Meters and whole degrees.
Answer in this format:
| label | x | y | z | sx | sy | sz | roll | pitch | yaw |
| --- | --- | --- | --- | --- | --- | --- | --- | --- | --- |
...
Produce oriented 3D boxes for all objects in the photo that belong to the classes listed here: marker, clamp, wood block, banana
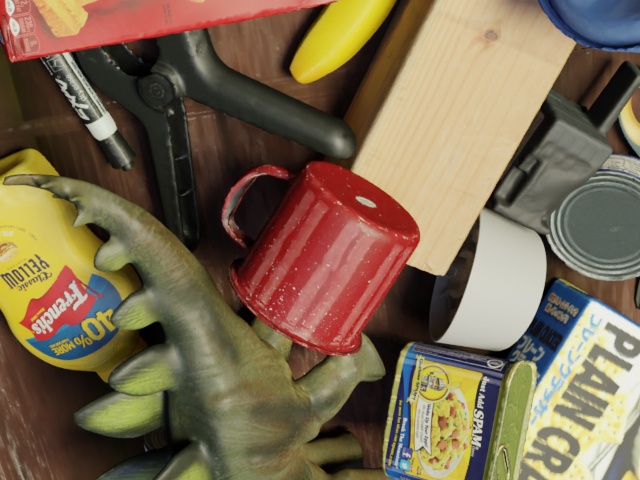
| label | x | y | z | sx | sy | sz | roll | pitch | yaw |
| --- | --- | --- | --- | --- | --- | --- | --- | --- | --- |
| marker | -0.157 | -0.096 | 0.698 | 0.020 | 0.020 | 0.121 | -25 | 117 | 10 |
| clamp | -0.083 | -0.100 | 0.665 | 0.165 | 0.036 | 0.210 | -21 | 108 | 34 |
| wood block | 0.081 | -0.094 | 0.674 | 0.090 | 0.090 | 0.206 | 21 | 115 | -13 |
| banana | 0.028 | -0.186 | 0.653 | 0.069 | 0.037 | 0.198 | 12 | 117 | 7 |

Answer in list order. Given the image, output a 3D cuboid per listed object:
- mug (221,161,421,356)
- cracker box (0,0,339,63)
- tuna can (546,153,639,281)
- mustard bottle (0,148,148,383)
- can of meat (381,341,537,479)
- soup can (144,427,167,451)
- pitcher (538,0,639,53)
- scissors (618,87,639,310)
| label | x | y | z | sx | sy | sz | roll | pitch | yaw |
| --- | --- | --- | --- | --- | --- | --- | --- | --- | --- |
| mug | -0.004 | 0.001 | 0.626 | 0.117 | 0.093 | 0.082 | 36 | 109 | 10 |
| cracker box | -0.079 | -0.195 | 0.558 | 0.213 | 0.072 | 0.164 | -13 | 119 | -11 |
| tuna can | 0.200 | -0.016 | 0.736 | 0.086 | 0.033 | 0.086 | 11 | 125 | 17 |
| mustard bottle | -0.179 | 0.035 | 0.745 | 0.096 | 0.058 | 0.191 | -29 | 117 | 12 |
| can of meat | 0.094 | 0.124 | 0.729 | 0.084 | 0.057 | 0.102 | 10 | 89 | 29 |
| soup can | -0.096 | 0.187 | 0.826 | 0.068 | 0.068 | 0.102 | -6 | 118 | 0 |
| pitcher | 0.233 | -0.162 | 0.589 | 0.242 | 0.145 | 0.149 | 2 | 86 | -40 |
| scissors | 0.229 | -0.038 | 0.747 | 0.096 | 0.016 | 0.202 | 34 | 137 | 14 |
